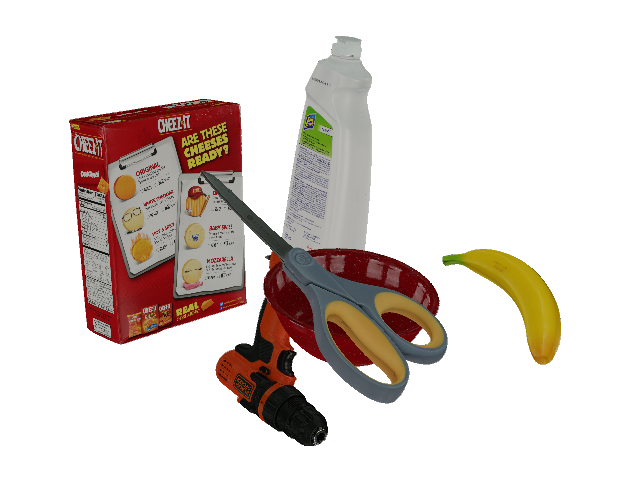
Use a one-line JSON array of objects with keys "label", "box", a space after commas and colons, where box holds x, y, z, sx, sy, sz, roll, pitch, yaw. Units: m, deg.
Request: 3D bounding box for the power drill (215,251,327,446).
[{"label": "power drill", "box": [-0.033, 0.118, 1.208, 0.057, 0.188, 0.185, 14, 11, -46]}]

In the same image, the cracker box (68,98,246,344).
[{"label": "cracker box", "box": [-0.157, -0.024, 1.057, 0.163, 0.214, 0.072, -16, 22, -42]}]

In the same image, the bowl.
[{"label": "bowl", "box": [0.026, 0.068, 0.986, 0.162, 0.055, 0.162, 4, 28, -2]}]

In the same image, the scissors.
[{"label": "scissors", "box": [0.006, 0.019, 0.670, 0.096, 0.016, 0.202, -5, 46, -35]}]

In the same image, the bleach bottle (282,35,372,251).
[{"label": "bleach bottle", "box": [0.017, -0.089, 1.139, 0.067, 0.251, 0.103, -8, 25, -41]}]

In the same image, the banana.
[{"label": "banana", "box": [0.203, 0.059, 1.109, 0.069, 0.037, 0.198, -33, 37, -5]}]
